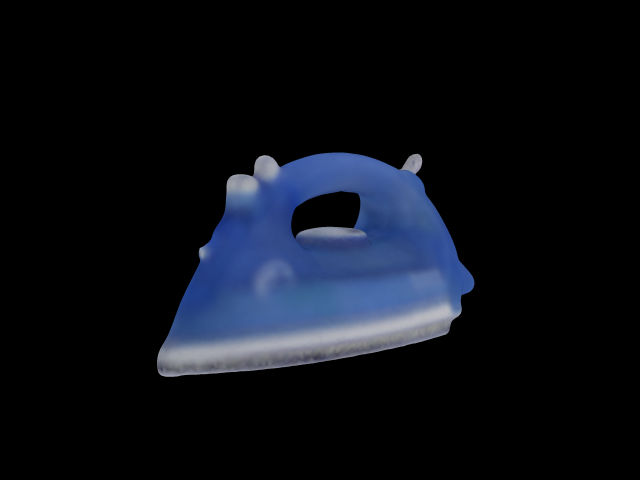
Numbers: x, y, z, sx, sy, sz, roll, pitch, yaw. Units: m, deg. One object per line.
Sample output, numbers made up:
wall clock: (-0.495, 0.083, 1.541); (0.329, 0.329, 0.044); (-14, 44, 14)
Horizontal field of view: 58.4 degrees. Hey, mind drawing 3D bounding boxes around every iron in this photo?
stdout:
iron: (0.004, 0.001, 0.400); (0.118, 0.141, 0.259); (2, 3, 43)
